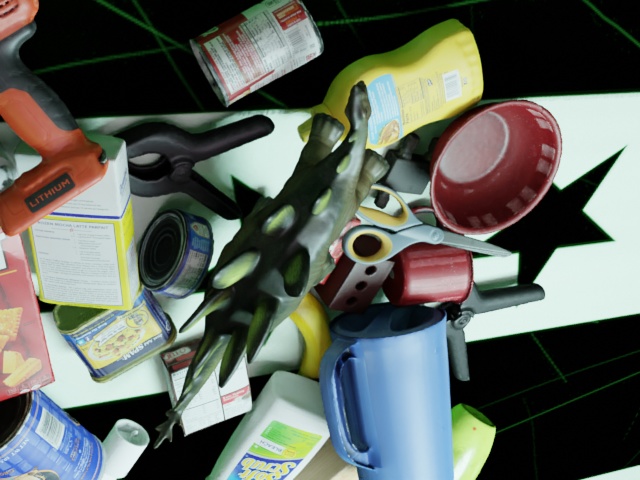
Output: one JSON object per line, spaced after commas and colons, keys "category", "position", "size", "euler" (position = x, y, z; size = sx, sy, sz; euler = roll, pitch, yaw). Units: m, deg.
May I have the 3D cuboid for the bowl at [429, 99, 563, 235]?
{"category": "bowl", "position": [0.177, -0.087, 1.141], "size": [0.162, 0.055, 0.162], "euler": [-14, 127, -19]}

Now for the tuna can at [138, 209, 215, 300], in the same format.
{"category": "tuna can", "position": [-0.143, 0.013, 1.048], "size": [0.033, 0.086, 0.086], "euler": [20, 114, -38]}

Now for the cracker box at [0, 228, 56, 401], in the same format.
{"category": "cracker box", "position": [-0.345, 0.066, 0.983], "size": [0.164, 0.072, 0.214], "euler": [-16, 131, -19]}

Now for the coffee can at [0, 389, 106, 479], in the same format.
{"category": "coffee can", "position": [-0.302, 0.214, 1.108], "size": [0.103, 0.103, 0.140], "euler": [-34, 135, -1]}

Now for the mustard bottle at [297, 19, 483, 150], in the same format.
{"category": "mustard bottle", "position": [0.066, -0.142, 1.060], "size": [0.191, 0.058, 0.096], "euler": [-25, 134, -10]}

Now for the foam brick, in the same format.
{"category": "foam brick", "position": [0.036, 0.037, 1.194], "size": [0.052, 0.051, 0.078], "euler": [12, 119, -36]}

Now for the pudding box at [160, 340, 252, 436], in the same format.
{"category": "pudding box", "position": [-0.127, 0.162, 1.213], "size": [0.090, 0.039, 0.113], "euler": [-18, 131, -15]}

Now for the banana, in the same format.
{"category": "banana", "position": [-0.018, 0.105, 1.229], "size": [0.069, 0.037, 0.198], "euler": [-25, 134, -11]}

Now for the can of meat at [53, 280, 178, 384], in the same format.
{"category": "can of meat", "position": [-0.210, 0.085, 1.089], "size": [0.102, 0.057, 0.084], "euler": [-30, 133, -6]}

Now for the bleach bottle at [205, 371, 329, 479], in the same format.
{"category": "bleach bottle", "position": [-0.070, 0.273, 1.304], "size": [0.102, 0.068, 0.251], "euler": [23, 121, -15]}

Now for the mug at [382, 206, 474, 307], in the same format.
{"category": "mug", "position": [0.116, 0.020, 1.211], "size": [0.081, 0.093, 0.117], "euler": [-6, 98, -20]}

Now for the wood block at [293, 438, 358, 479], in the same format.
{"category": "wood block", "position": [0.041, 0.267, 1.359], "size": [0.206, 0.091, 0.090], "euler": [-41, 136, 6]}

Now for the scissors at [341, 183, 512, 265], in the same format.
{"category": "scissors", "position": [0.108, 0.008, 1.157], "size": [0.201, 0.016, 0.096], "euler": [30, 90, -18]}

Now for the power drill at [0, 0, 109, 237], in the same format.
{"category": "power drill", "position": [-0.273, -0.098, 0.855], "size": [0.184, 0.057, 0.187], "euler": [-32, 111, -2]}

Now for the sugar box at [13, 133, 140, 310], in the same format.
{"category": "sugar box", "position": [-0.221, -0.016, 0.985], "size": [0.093, 0.048, 0.176], "euler": [5, 126, 3]}

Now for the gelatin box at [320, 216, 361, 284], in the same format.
{"category": "gelatin box", "position": [-0.008, 0.001, 1.155], "size": [0.073, 0.030, 0.089], "euler": [14, 118, -37]}

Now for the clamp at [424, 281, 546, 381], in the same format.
{"category": "clamp", "position": [0.169, 0.098, 1.332], "size": [0.209, 0.036, 0.165], "euler": [19, 114, -37]}

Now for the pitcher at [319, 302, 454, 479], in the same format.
{"category": "pitcher", "position": [0.082, 0.201, 1.219], "size": [0.149, 0.145, 0.243], "euler": [-7, 102, 2]}

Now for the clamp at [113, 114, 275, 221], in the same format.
{"category": "clamp", "position": [-0.132, -0.066, 1.023], "size": [0.171, 0.039, 0.120], "euler": [-3, 123, -20]}

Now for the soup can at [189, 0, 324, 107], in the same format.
{"category": "soup can", "position": [-0.056, -0.173, 0.957], "size": [0.102, 0.069, 0.068], "euler": [-30, 135, -6]}
